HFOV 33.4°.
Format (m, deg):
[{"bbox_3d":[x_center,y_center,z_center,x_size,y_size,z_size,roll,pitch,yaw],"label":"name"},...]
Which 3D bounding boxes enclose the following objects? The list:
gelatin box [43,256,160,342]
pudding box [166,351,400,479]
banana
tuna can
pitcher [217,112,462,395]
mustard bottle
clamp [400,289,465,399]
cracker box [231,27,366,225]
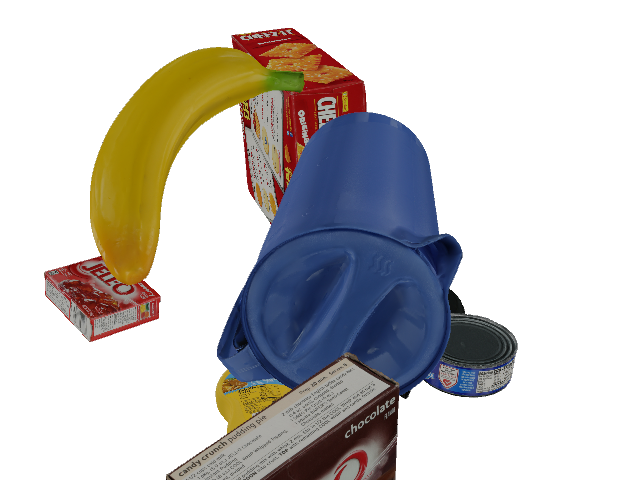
[{"bbox_3d":[-0.201,0.050,0.982,0.073,0.030,0.089,-18,39,-36],"label":"gelatin box"},{"bbox_3d":[-0.014,0.116,0.487,0.039,0.090,0.113,30,47,34],"label":"pudding box"},{"bbox_3d":[-0.077,-0.054,0.564,0.070,0.037,0.197,18,45,16],"label":"banana"},{"bbox_3d":[0.125,0.098,0.920,0.086,0.034,0.086,3,26,-2],"label":"tuna can"},{"bbox_3d":[0.017,0.003,0.774,0.149,0.145,0.242,9,28,1],"label":"pitcher"},{"bbox_3d":[-0.074,0.190,1.260,0.096,0.058,0.192,-9,29,-11],"label":"mustard bottle"},{"bbox_3d":[0.135,0.100,1.158,0.120,0.171,0.039,4,-44,-7],"label":"clamp"},{"bbox_3d":[-0.018,-0.090,0.969,0.072,0.164,0.214,-10,25,-13],"label":"cracker box"}]
